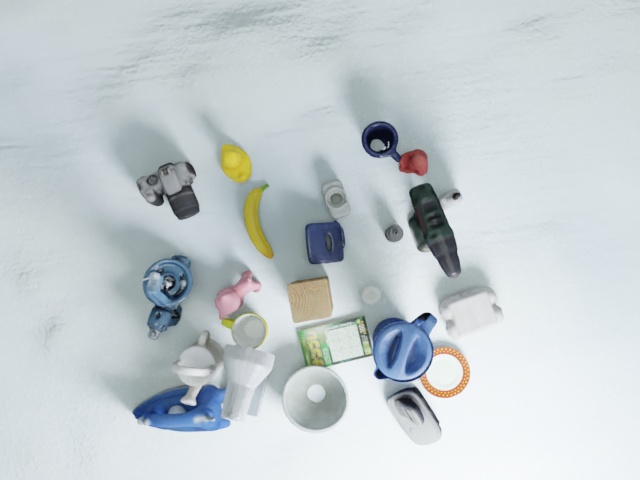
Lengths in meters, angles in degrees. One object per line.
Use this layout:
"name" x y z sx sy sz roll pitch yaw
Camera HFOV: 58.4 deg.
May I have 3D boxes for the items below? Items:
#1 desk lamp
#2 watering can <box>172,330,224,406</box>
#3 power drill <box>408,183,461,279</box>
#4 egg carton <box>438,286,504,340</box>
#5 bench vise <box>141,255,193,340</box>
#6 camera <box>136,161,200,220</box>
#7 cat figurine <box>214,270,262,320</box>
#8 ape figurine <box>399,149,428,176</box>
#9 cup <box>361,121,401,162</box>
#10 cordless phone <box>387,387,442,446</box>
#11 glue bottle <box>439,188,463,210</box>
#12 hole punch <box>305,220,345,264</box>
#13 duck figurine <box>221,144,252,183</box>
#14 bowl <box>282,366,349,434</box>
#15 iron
"desk lamp" -0.179 0.342 1.375 0.118 0.213 0.203 13 89 2
"watering can" -0.296 0.311 1.389 0.101 0.194 0.173 -10 88 2
"power drill" 0.272 -0.019 1.376 0.075 0.208 0.230 -21 88 1
"egg carton" 0.377 0.181 1.436 0.150 0.069 0.107 -20 88 1
"bench vise" -0.372 0.140 1.384 0.121 0.220 0.207 -2 88 2
"camera" -0.375 -0.117 1.452 0.143 0.101 0.137 -24 88 1
"cat figurine" -0.212 0.137 1.430 0.128 0.118 0.067 -44 87 0
"ape figurine" 0.241 -0.197 1.441 0.076 0.092 0.078 -42 87 0
"cup" 0.158 -0.236 1.443 0.092 0.095 0.118 -45 87 0
"cordless phone" 0.234 0.437 1.374 0.094 0.185 0.147 -37 87 0
"glue bottle" 0.318 -0.099 1.395 0.078 0.173 0.037 -31 87 1
"hole punch" 0.013 0.005 1.441 0.101 0.091 0.109 -7 88 2
"duck figurine" -0.218 -0.198 1.457 0.077 0.086 0.104 -28 87 1
"bowl" -0.011 0.393 1.438 0.167 0.075 0.167 0 88 2
"iron" -0.358 0.434 1.413 0.258 0.141 0.119 -6 88 2
